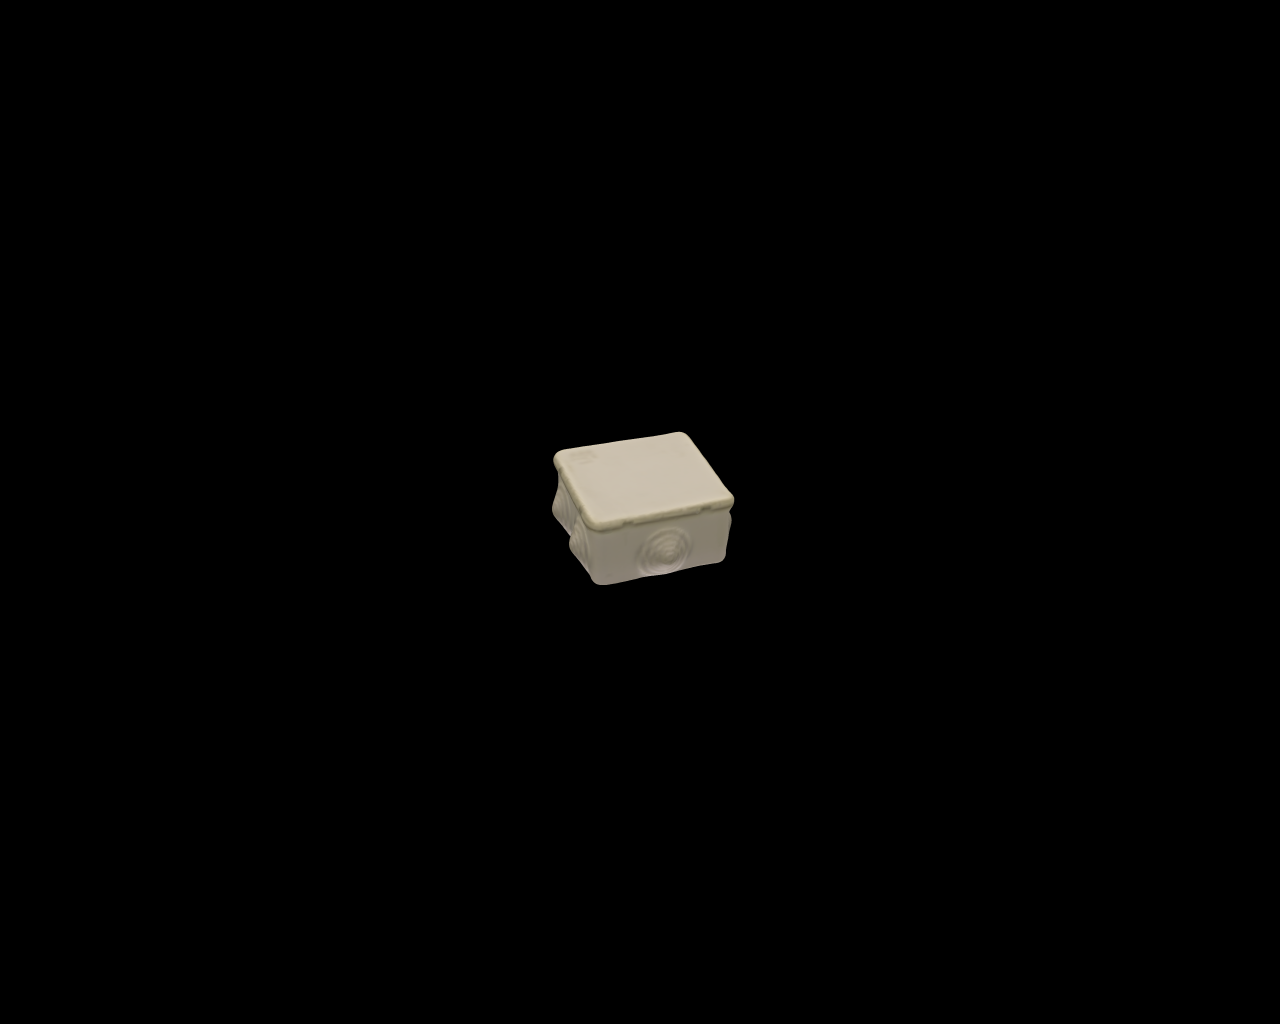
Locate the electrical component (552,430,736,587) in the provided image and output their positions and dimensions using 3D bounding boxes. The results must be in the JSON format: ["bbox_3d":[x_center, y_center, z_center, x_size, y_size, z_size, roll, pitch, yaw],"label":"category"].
[{"bbox_3d":[0.001,-0.003,0.650,0.100,0.048,0.100,-10,35,-15],"label":"electrical component"}]
